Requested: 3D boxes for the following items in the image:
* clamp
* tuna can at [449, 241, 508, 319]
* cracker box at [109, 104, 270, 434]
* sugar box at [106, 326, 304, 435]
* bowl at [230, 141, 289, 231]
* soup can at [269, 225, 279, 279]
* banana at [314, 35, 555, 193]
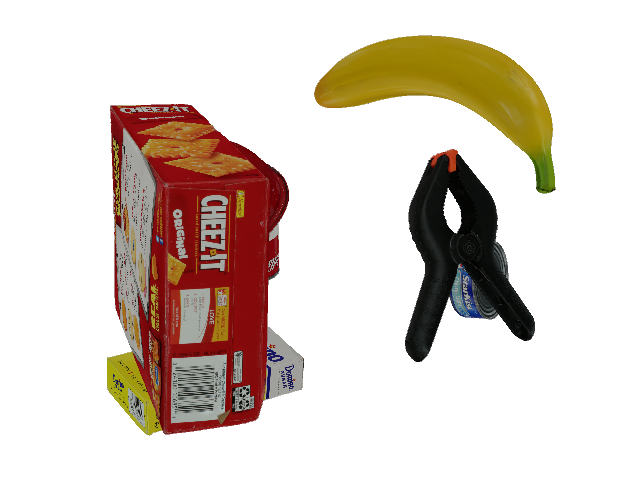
[{"bbox_3d":[0.105,0.015,0.867,0.120,0.171,0.039,-17,-1,-31],"label":"clamp"},{"bbox_3d":[0.171,0.042,1.157,0.034,0.086,0.086,1,1,34],"label":"tuna can"},{"bbox_3d":[-0.094,0.007,0.729,0.072,0.164,0.214,-4,20,-18],"label":"cracker box"},{"bbox_3d":[-0.114,0.133,1.067,0.175,0.048,0.093,-15,32,-31],"label":"sugar box"},{"bbox_3d":[-0.112,-0.044,0.949,0.162,0.055,0.162,-11,38,8],"label":"bowl"},{"bbox_3d":[-0.084,-0.009,1.285,0.068,0.102,0.068,0,26,0],"label":"soup can"},{"bbox_3d":[0.070,-0.092,0.655,0.198,0.069,0.037,28,7,42],"label":"banana"}]
